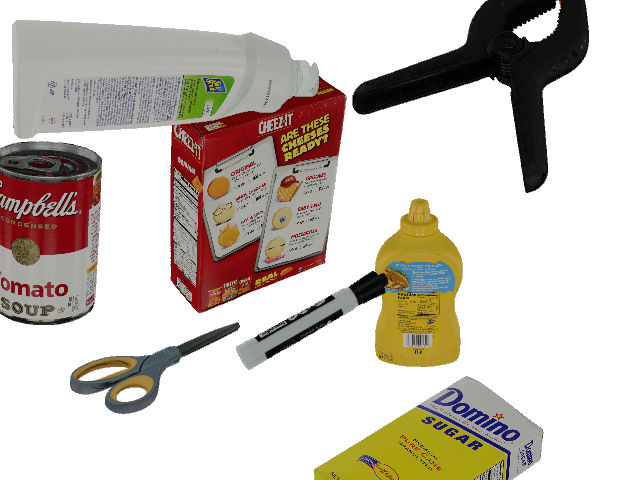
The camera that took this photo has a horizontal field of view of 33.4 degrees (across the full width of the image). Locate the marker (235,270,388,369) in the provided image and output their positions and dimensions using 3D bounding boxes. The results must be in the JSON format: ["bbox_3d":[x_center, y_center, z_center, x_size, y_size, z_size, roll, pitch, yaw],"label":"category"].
[{"bbox_3d":[-0.004,0.056,0.767,0.121,0.020,0.020,-28,7,-12],"label":"marker"}]

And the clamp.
[{"bbox_3d":[0.150,-0.132,0.820,0.165,0.209,0.036,36,-22,28],"label":"clamp"}]

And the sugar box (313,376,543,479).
[{"bbox_3d":[0.091,0.186,0.889,0.176,0.048,0.093,-29,43,-27],"label":"sugar box"}]

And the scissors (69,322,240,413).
[{"bbox_3d":[-0.151,0.129,1.082,0.201,0.016,0.096,-12,32,-29],"label":"scissors"}]

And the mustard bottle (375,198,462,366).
[{"bbox_3d":[0.108,0.045,1.180,0.096,0.192,0.058,1,25,6],"label":"mustard bottle"}]

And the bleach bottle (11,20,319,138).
[{"bbox_3d":[-0.127,-0.132,0.892,0.250,0.068,0.103,-1,-29,-16],"label":"bleach bottle"}]

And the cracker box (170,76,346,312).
[{"bbox_3d":[-0.067,-0.050,1.071,0.163,0.214,0.072,-21,45,-31],"label":"cracker box"}]

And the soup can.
[{"bbox_3d":[-0.177,-0.005,0.687,0.068,0.102,0.068,6,23,-3],"label":"soup can"}]
